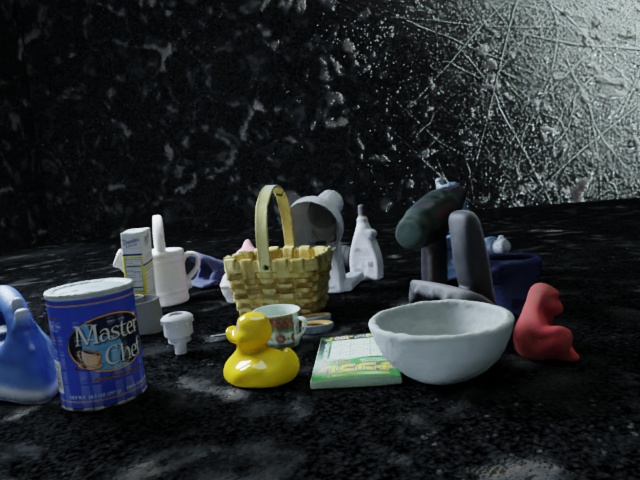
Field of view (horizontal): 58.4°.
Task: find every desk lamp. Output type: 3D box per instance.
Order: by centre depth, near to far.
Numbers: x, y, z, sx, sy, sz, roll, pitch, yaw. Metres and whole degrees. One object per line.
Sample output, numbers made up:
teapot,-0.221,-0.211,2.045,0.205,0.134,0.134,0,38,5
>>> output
desk lamp,0.011,0.004,1.205,0.117,0.213,0.204,-3,7,18

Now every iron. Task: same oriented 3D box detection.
iron,-0.423,0.129,0.794,0.119,0.141,0.257,-11,9,-40

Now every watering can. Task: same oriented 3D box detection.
watering can,-0.353,0.044,1.244,0.173,0.194,0.100,-10,8,-37

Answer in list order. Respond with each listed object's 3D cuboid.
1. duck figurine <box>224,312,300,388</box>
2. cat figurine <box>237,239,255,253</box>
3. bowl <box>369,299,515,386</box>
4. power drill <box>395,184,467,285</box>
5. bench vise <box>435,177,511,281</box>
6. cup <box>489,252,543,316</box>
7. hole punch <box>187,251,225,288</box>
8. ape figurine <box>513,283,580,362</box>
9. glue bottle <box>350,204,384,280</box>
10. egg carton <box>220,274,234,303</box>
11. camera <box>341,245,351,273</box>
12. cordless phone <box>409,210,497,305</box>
duck figurine,-0.076,0.133,0.716,0.104,0.086,0.078,-1,8,31
cat figurine,-0.143,0.055,1.308,0.128,0.118,0.067,-10,8,-34
bowl,0.142,0.124,0.669,0.167,0.075,0.167,-5,7,1
power drill,0.202,0.015,0.976,0.075,0.208,0.230,-1,8,33
bench vise,0.293,-0.018,1.140,0.206,0.220,0.122,0,9,41
cup,0.295,0.074,0.893,0.091,0.095,0.118,0,9,41
hole punch,-0.272,0.068,1.422,0.101,0.091,0.108,-10,8,-33
ape figurine,0.276,0.099,0.704,0.076,0.092,0.078,-2,7,23
glue bottle,0.102,0.005,1.306,0.077,0.173,0.037,-1,8,33
egg carton,-0.127,0.091,1.195,0.150,0.069,0.107,-2,7,24
camera,0.011,0.041,1.379,0.136,0.101,0.143,-2,7,24
cordless phone,0.187,0.049,0.801,0.094,0.185,0.147,-9,8,-30
